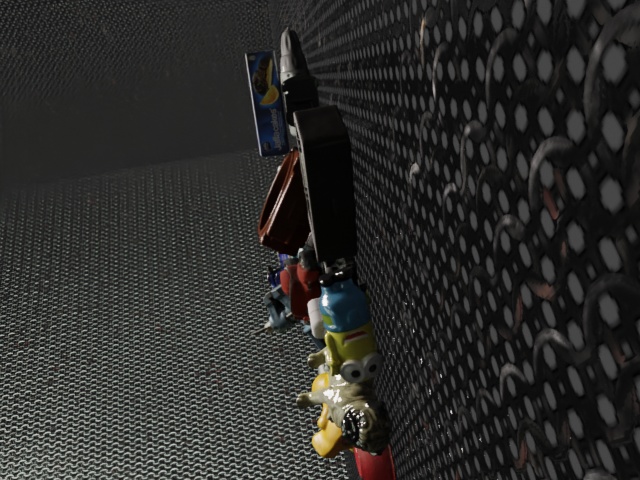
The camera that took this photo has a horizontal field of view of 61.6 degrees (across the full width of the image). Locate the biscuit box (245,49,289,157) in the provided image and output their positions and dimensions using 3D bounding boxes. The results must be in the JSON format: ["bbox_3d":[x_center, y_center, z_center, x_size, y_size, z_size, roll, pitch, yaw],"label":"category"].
[{"bbox_3d":[-0.103,-0.269,1.072,0.063,0.059,0.202,-104,6,-77],"label":"biscuit box"}]

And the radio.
[{"bbox_3d":[0.010,-0.088,0.848,0.131,0.073,0.229,-104,6,-48],"label":"radio"}]

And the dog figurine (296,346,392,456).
[{"bbox_3d":[0.069,0.248,0.893,0.191,0.121,0.172,-3,69,58],"label":"dog figurine"}]

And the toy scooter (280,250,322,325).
[{"bbox_3d":[-0.032,0.095,1.029,0.184,0.075,0.135,144,124,-75],"label":"toy scooter"}]

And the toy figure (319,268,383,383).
[{"bbox_3d":[0.047,0.132,0.824,0.089,0.082,0.180,-38,-68,-72],"label":"toy figure"}]

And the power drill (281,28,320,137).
[{"bbox_3d":[-0.050,-0.325,1.143,0.207,0.086,0.231,-118,19,-65],"label":"power drill"}]

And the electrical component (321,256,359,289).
[{"bbox_3d":[0.034,0.059,1.001,0.134,0.058,0.115,84,177,-50],"label":"electrical component"}]

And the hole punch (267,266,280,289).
[{"bbox_3d":[-0.064,0.119,1.430,0.092,0.116,0.142,-3,110,43],"label":"hole punch"}]

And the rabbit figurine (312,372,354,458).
[{"bbox_3d":[0.031,0.344,1.132,0.173,0.122,0.162,-125,37,-50],"label":"rabbit figurine"}]

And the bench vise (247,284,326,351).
[{"bbox_3d":[-0.009,0.186,1.152,0.240,0.223,0.129,54,-165,3],"label":"bench vise"}]

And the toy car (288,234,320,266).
[{"bbox_3d":[-0.002,-0.004,1.189,0.103,0.109,0.162,123,161,-48],"label":"toy car"}]

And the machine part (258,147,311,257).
[{"bbox_3d":[-0.055,-0.082,1.098,0.201,0.087,0.201,-108,41,-72],"label":"machine part"}]

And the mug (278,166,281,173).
[{"bbox_3d":[-0.041,-0.143,1.245,0.110,0.107,0.080,-101,2,-48],"label":"mug"}]

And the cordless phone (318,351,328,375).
[{"bbox_3d":[0.050,0.333,1.314,0.184,0.089,0.146,109,152,-73],"label":"cordless phone"}]
